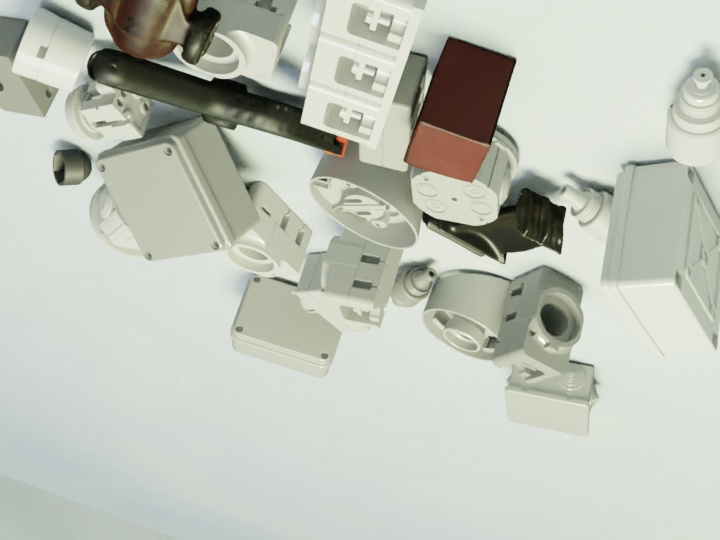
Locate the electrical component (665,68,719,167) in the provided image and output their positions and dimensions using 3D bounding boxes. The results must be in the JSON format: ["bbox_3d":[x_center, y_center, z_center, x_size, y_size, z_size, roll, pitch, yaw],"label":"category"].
[{"bbox_3d":[0.220,-0.101,0.699,0.040,0.040,0.078,9,152,18],"label":"electrical component"}]

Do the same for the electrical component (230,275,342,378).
[{"bbox_3d":[-0.076,0.060,1.155,0.113,0.078,0.057,17,157,1],"label":"electrical component"}]

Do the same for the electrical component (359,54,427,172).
[{"bbox_3d":[0.005,-0.120,0.787,0.076,0.047,0.083,14,154,8],"label":"electrical component"}]

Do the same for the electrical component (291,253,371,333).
[{"bbox_3d":[-0.036,0.025,1.095,0.076,0.047,0.083,-5,146,39],"label":"electrical component"}]

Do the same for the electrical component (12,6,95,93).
[{"bbox_3d":[-0.238,-0.170,0.836,0.047,0.055,0.055,22,154,-16],"label":"electrical component"}]

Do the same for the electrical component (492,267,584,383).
[{"bbox_3d":[0.163,0.049,0.971,0.050,0.089,0.056,28,152,-20],"label":"electrical component"}]

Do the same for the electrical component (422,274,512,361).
[{"bbox_3d":[0.112,0.043,1.042,0.099,0.064,0.099,24,157,11],"label":"electrical component"}]

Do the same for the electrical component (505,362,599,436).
[{"bbox_3d":[0.205,0.133,1.154,0.100,0.048,0.099,10,153,16],"label":"electrical component"}]

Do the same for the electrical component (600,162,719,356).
[{"bbox_3d":[0.229,-0.007,0.799,0.056,0.108,0.108,-5,146,34],"label":"electrical component"}]

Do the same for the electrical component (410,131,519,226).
[{"bbox_3d":[0.079,-0.075,0.826,0.080,0.051,0.080,14,154,7],"label":"electrical component"}]

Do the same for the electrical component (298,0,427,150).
[{"bbox_3d":[0.005,-0.157,0.667,0.062,0.089,0.150,19,154,-2],"label":"electrical component"}]

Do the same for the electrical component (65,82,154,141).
[{"bbox_3d":[-0.212,-0.134,0.899,0.055,0.048,0.066,-6,147,25],"label":"electrical component"}]

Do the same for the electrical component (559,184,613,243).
[{"bbox_3d":[0.181,-0.047,0.836,0.061,0.035,0.035,30,151,-18],"label":"electrical component"}]

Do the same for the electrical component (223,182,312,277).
[{"bbox_3d":[-0.094,-0.033,1.009,0.050,0.055,0.089,-2,148,34],"label":"electrical component"}]

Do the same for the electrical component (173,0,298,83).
[{"bbox_3d":[-0.096,-0.171,0.742,0.089,0.055,0.050,20,154,-4],"label":"electrical component"}]

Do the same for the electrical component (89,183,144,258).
[{"bbox_3d":[-0.209,-0.056,1.012,0.080,0.080,0.051,30,146,-24],"label":"electrical component"}]

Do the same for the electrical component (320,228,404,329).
[{"bbox_3d":[0.000,0.000,0.977,0.056,0.089,0.050,11,153,14],"label":"electrical component"}]

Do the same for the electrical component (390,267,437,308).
[{"bbox_3d":[0.053,0.013,1.033,0.035,0.035,0.061,27,150,-18],"label":"electrical component"}]

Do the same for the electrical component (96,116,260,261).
[{"bbox_3d":[-0.158,-0.069,0.935,0.109,0.056,0.108,-7,116,40],"label":"electrical component"}]

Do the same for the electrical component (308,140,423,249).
[{"bbox_3d":[0.007,-0.062,0.881,0.099,0.064,0.099,14,154,7],"label":"electrical component"}]
